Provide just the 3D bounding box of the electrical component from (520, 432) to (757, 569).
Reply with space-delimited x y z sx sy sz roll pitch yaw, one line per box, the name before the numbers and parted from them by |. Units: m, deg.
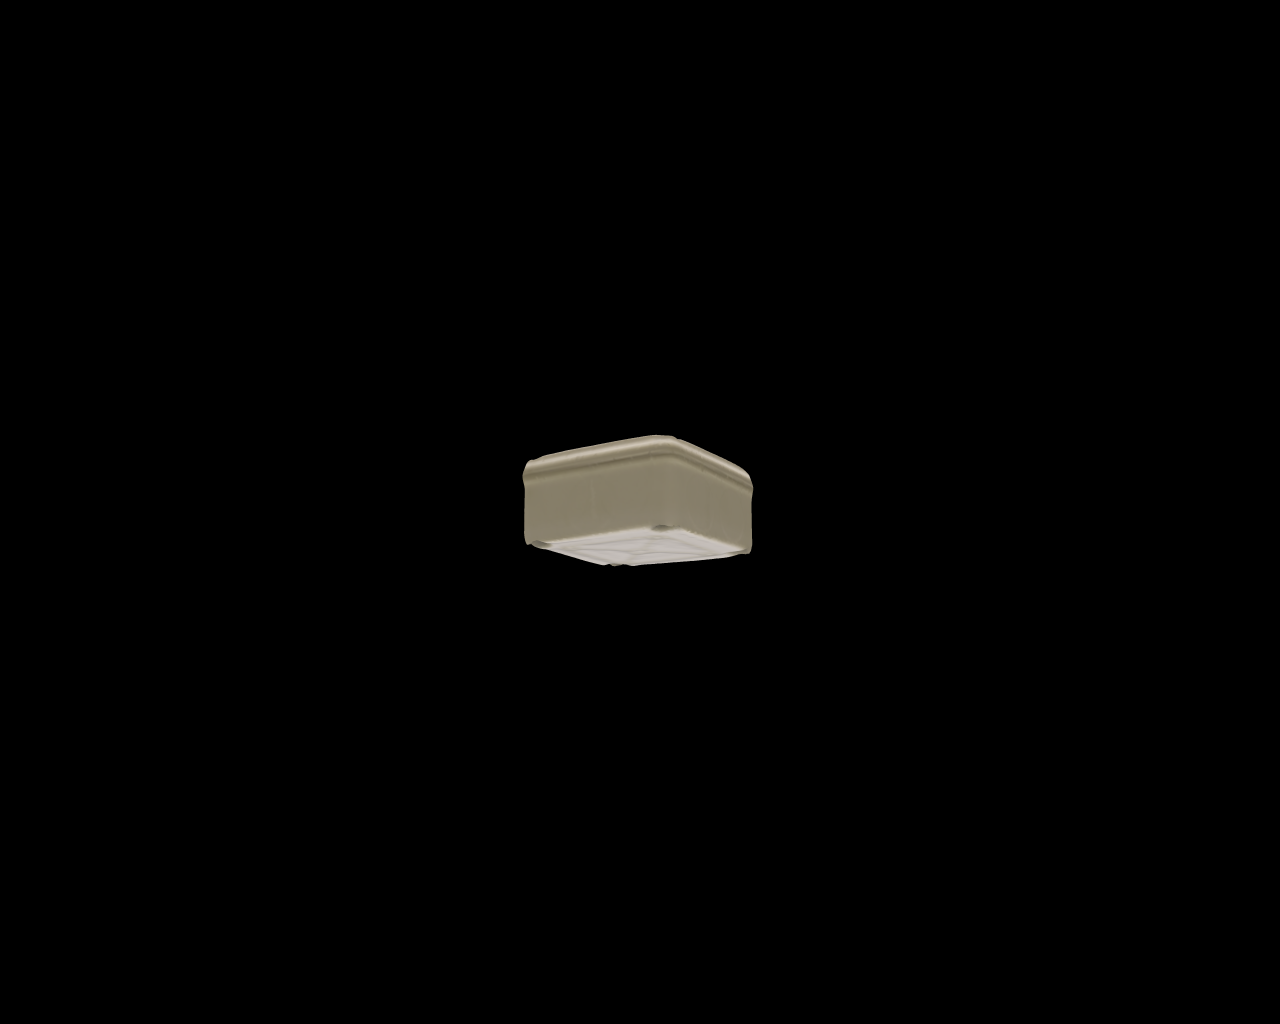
electrical component | 0.001 -0.003 0.650 0.108 0.056 0.109 -7 -14 30
